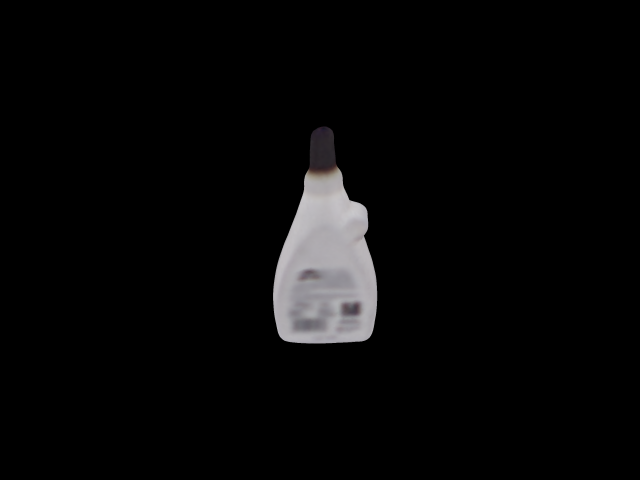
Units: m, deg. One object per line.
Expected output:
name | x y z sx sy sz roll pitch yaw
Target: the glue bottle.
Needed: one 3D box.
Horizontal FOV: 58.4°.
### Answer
glue bottle | 0.004 0.001 0.400 0.078 0.173 0.037 0 37 0
